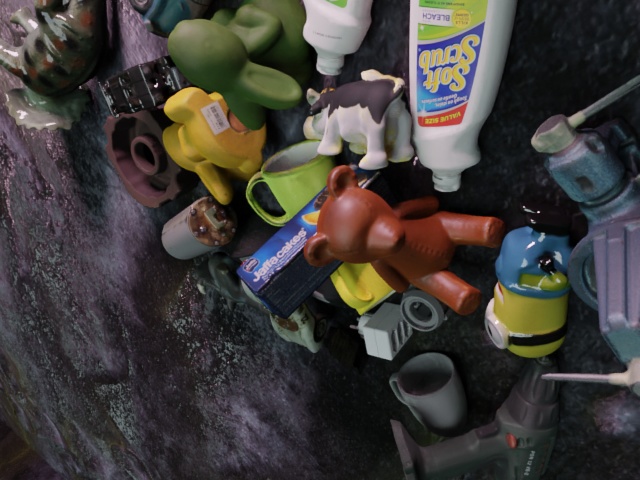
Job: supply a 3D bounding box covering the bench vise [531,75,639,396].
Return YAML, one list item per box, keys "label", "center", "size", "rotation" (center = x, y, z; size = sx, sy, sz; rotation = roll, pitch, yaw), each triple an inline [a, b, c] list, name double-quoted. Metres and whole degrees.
- label: "bench vise"
  center: [0.250, 0.008, 0.438]
  size: [0.129, 0.241, 0.223]
  rotation: [-17, 121, 39]

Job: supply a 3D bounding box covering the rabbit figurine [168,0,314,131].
- label: "rabbit figurine"
  center: [-0.092, -0.204, 0.605]
  size: [0.121, 0.170, 0.159]
  rotation: [-20, 103, 44]

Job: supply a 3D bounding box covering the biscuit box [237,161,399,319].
- label: "biscuit box"
  center: [-0.001, -0.002, 0.638]
  size: [0.059, 0.202, 0.062]
  rotation: [35, 166, 51]

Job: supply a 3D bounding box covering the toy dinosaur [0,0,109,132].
- label: "toy dinosaur"
  center: [-0.398, -0.301, 0.831]
  size: [0.405, 0.131, 0.192]
  rotation: [-22, 114, 40]

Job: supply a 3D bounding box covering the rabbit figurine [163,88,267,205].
- label: "rabbit figurine"
  center: [-0.148, -0.138, 0.747]
  size: [0.173, 0.122, 0.162]
  rotation: [-6, 126, 45]

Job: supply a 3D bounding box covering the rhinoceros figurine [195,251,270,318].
- label: "rhinoceros figurine"
  center: [-0.124, 0.070, 0.883]
  size: [0.191, 0.073, 0.111]
  rotation: [20, 138, 25]

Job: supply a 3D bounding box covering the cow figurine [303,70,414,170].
- label: "cow figurine"
  center: [0.032, -0.141, 0.598]
  size: [0.168, 0.068, 0.098]
  rotation: [30, 129, 50]

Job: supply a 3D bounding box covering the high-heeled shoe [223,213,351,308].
- label: "high-heeled shoe"
  center: [-0.045, 0.034, 0.815]
  size: [0.249, 0.086, 0.145]
  rotation: [18, 161, 51]

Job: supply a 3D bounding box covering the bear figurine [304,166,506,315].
- label: "bear figurine"
  center: [0.089, -0.001, 0.574]
  size: [0.132, 0.195, 0.120]
  rotation: [23, 94, 42]

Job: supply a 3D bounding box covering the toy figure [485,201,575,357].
- label: "toy figure"
  center: [0.231, 0.050, 0.579]
  size: [0.089, 0.082, 0.179]
  rotation: [21, 126, 27]

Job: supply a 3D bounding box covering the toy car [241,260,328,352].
- label: "toy car"
  center: [-0.048, 0.093, 0.751]
  size: [0.074, 0.056, 0.201]
  rotation: [16, 151, 32]

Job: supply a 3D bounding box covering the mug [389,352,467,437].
- label: "mug"
  center: [0.154, 0.223, 0.752]
  size: [0.110, 0.081, 0.107]
  rotation: [-10, 119, 38]

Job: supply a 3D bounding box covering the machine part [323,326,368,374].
- label: "machine part"
  center: [0.037, 0.161, 0.792]
  size: [0.084, 0.039, 0.139]
  rotation: [46, 174, 11]

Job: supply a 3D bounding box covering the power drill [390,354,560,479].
- label: "power drill"
  center: [0.197, 0.244, 0.679]
  size: [0.086, 0.207, 0.231]
  rotation: [-113, 8, -57]

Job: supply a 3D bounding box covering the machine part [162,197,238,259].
- label: "machine part"
  center: [-0.193, -0.014, 0.844]
  size: [0.079, 0.079, 0.243]
  rotation: [58, 150, -8]

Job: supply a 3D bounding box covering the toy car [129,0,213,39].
- label: "toy car"
  center: [-0.170, -0.332, 0.646]
  size: [0.103, 0.109, 0.161]
  rotation: [-3, 105, 14]

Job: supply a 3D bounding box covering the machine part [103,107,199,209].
- label: "machine part"
  center: [-0.271, -0.140, 0.870]
  size: [0.180, 0.056, 0.179]
  rotation: [19, 126, 28]

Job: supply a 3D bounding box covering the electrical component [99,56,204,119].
- label: "electrical component"
  center: [-0.216, -0.216, 0.735]
  size: [0.134, 0.115, 0.058]
  rotation: [0, 118, 40]
